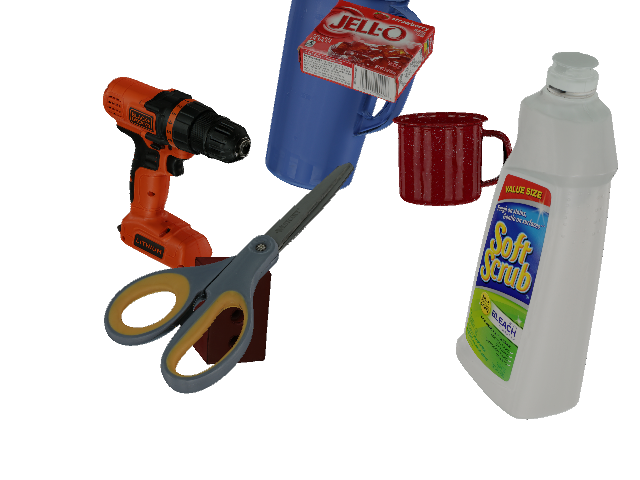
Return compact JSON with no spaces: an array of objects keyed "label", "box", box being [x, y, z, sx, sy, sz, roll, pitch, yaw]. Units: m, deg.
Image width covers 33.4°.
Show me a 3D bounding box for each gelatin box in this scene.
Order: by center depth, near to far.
[{"label":"gelatin box","box":[0.037,-0.155,0.862,0.089,0.030,0.073,22,52,19]}]

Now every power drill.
[{"label":"power drill","box":[-0.150,-0.065,1.115,0.185,0.188,0.057,26,36,30]}]

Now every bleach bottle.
[{"label":"bleach bottle","box":[0.148,-0.006,0.719,0.068,0.251,0.103,-9,32,-19]}]

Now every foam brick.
[{"label":"foam brick","box":[-0.075,0.057,0.885,0.052,0.078,0.051,-1,14,-21]}]

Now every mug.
[{"label":"mug","box":[0.130,-0.081,1.052,0.117,0.081,0.093,1,14,10]}]

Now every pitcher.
[{"label":"pitcher","box":[0.019,-0.181,1.235,0.145,0.243,0.149,9,23,-12]}]

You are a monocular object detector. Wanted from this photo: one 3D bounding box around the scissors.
[{"label":"scissors","box":[-0.056,0.009,0.643,0.096,0.016,0.201,12,46,16]}]
